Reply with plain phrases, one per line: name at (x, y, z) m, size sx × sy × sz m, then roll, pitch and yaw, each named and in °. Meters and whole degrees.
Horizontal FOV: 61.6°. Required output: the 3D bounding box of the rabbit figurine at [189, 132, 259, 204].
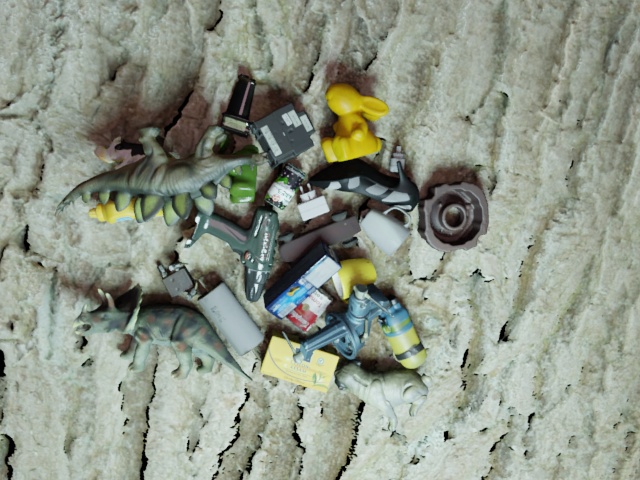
rabbit figurine at (-0.225, -0.166, 1.203) m, size 0.170 × 0.121 × 0.159 m, roll 4°, pitch 90°, yaw -7°

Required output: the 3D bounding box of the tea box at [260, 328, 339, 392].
tea box at (-0.050, 0.289, 1.293) m, size 0.170 × 0.068 × 0.098 m, roll 17°, pitch 96°, yaw -5°

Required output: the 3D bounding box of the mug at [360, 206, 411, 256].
mug at (0.154, -0.034, 1.260) m, size 0.107 × 0.081 × 0.109 m, roll 36°, pitch 118°, yaw 0°

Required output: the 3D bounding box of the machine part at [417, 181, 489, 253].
machine part at (0.315, -0.056, 1.279) m, size 0.179 × 0.056 × 0.179 m, roll -2°, pitch 99°, yaw -10°

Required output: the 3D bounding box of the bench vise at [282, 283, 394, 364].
bench vise at (0.045, 0.201, 1.212) m, size 0.241 × 0.223 × 0.129 m, roll -25°, pitch 64°, yaw -23°

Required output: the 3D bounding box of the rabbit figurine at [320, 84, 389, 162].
rabbit figurine at (0.074, -0.272, 1.213) m, size 0.162 × 0.122 × 0.173 m, roll -19°, pitch 97°, yaw -7°

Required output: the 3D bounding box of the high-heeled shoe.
high-heeled shoe at (0.107, -0.115, 1.274) m, size 0.249 × 0.086 × 0.145 m, roll -6°, pitch 130°, yaw 14°

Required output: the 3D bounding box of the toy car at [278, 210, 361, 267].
toy car at (-0.003, -0.004, 1.271) m, size 0.202 × 0.053 × 0.089 m, roll -24°, pitch 102°, yaw 3°

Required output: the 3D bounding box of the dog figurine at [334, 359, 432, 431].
dog figurine at (0.148, 0.331, 1.277) m, size 0.172 × 0.121 × 0.190 m, roll -45°, pitch 102°, yaw 2°

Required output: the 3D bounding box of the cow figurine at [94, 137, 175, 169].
cow figurine at (-0.417, -0.187, 1.214) m, size 0.167 × 0.068 × 0.098 m, roll 28°, pitch 89°, yaw -9°

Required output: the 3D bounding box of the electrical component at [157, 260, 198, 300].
electrical component at (-0.330, 0.094, 1.263) m, size 0.078 × 0.045 × 0.102 m, roll -22°, pitch 97°, yaw -3°

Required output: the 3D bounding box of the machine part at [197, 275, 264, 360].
machine part at (-0.210, 0.184, 1.264) m, size 0.079 × 0.079 × 0.243 m, roll -35°, pitch 98°, yaw 0°

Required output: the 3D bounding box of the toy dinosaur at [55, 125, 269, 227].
toy dinosaur at (-0.335, -0.131, 1.124) m, size 0.472 × 0.105 × 0.198 m, roll -4°, pitch 83°, yaw 9°

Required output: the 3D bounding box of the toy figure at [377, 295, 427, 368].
toy figure at (0.193, 0.223, 1.291) m, size 0.082 × 0.089 × 0.180 m, roll -22°, pitch 100°, yaw 4°

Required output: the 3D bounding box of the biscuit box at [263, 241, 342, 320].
biscuit box at (-0.044, 0.096, 1.245) m, size 0.202 × 0.063 × 0.059 m, roll -41°, pitch 121°, yaw 15°

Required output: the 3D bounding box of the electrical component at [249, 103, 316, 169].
electrical component at (-0.078, -0.241, 1.226) m, size 0.134 × 0.058 × 0.114 m, roll -30°, pitch 99°, yaw -20°

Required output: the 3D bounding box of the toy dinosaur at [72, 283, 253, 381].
toy dinosaur at (-0.344, 0.211, 1.245) m, size 0.405 × 0.131 × 0.192 m, roll 9°, pitch 96°, yaw -11°

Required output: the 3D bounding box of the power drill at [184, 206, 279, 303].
power drill at (-0.204, 0.017, 1.246) m, size 0.207 × 0.086 × 0.232 m, roll 21°, pitch 101°, yaw -2°

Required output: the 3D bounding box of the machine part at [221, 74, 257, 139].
machine part at (-0.182, -0.308, 1.233) m, size 0.084 × 0.039 × 0.138 m, roll 14°, pitch 97°, yaw 3°
